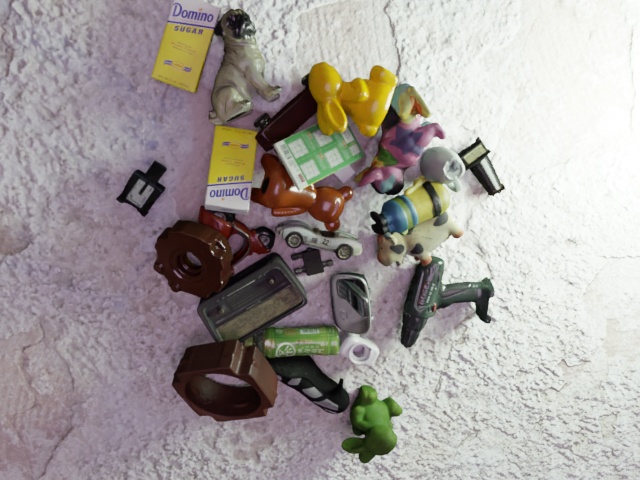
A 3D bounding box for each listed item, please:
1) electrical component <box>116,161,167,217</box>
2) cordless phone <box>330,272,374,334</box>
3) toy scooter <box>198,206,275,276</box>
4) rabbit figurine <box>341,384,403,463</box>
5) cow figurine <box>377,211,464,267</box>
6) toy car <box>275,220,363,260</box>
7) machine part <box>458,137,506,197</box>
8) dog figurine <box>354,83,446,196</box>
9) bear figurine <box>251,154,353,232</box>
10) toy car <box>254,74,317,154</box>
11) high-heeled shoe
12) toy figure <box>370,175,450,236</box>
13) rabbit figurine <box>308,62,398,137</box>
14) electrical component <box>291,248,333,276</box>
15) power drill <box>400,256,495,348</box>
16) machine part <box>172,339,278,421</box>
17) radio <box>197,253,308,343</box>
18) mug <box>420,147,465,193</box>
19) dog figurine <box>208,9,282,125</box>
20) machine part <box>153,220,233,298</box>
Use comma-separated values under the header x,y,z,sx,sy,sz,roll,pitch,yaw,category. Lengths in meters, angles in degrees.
x,y,z,sx,sy,sz,roll,pitch,yaw,category
-0.371,-0.117,1.146,0.075,0.048,0.119,32,97,-14,electrical component
0.086,0.157,1.206,0.089,0.184,0.146,-8,105,-10,cordless phone
-0.201,0.002,1.187,0.184,0.075,0.135,31,101,-17,toy scooter
0.122,0.455,1.291,0.121,0.170,0.159,40,95,-15,rabbit figurine
0.215,-0.008,1.233,0.195,0.085,0.127,-37,105,0,cow figurine
-0.002,-0.004,1.210,0.202,0.073,0.056,14,105,-11,toy car
0.378,-0.162,1.242,0.084,0.039,0.138,-41,104,-5,machine part
0.151,-0.205,1.166,0.219,0.108,0.191,-38,107,5,dog figurine
-0.039,-0.101,1.175,0.196,0.132,0.120,13,104,-29,bear figurine
-0.054,-0.269,1.144,0.202,0.053,0.089,-42,117,-3,toy car
-0.044,0.349,1.312,0.249,0.086,0.145,17,133,6,high-heeled shoe
0.198,-0.065,1.166,0.180,0.082,0.089,-29,64,-19,toy figure
0.049,-0.292,1.105,0.173,0.122,0.162,24,89,-20,rabbit figurine
-0.018,0.048,1.248,0.094,0.021,0.063,-13,105,-4,electrical component
0.305,0.156,1.296,0.207,0.086,0.231,6,101,-1,power drill
-0.210,0.318,1.213,0.201,0.087,0.201,-12,130,17,machine part
-0.156,0.137,1.225,0.230,0.073,0.131,-31,106,0,radio
0.281,-0.151,1.195,0.081,0.107,0.109,-27,104,1,mug
-0.184,-0.350,1.091,0.172,0.121,0.190,-31,97,-15,dog figurine
-0.273,0.044,1.156,0.180,0.056,0.179,8,121,13,machine part
